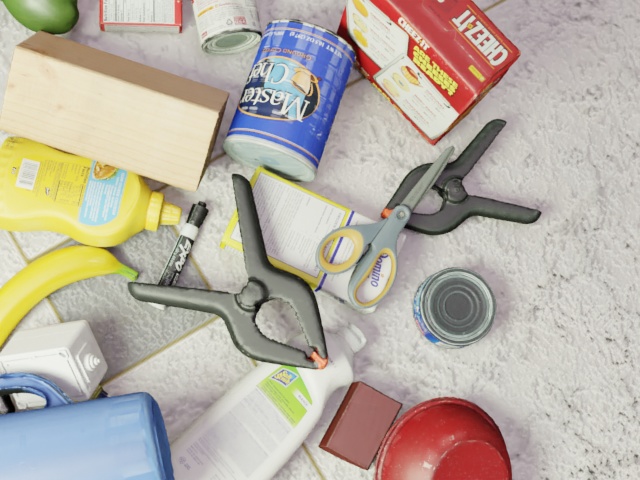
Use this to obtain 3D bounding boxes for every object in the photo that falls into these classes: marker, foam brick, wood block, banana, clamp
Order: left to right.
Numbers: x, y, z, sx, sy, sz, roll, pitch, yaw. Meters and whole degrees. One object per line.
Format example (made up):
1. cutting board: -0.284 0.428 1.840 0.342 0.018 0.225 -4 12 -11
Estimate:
1. banana: -0.284 0.058 1.081 0.197 0.037 0.069 -32 86 -11
2. wood block: -0.206 -0.131 1.084 0.206 0.091 0.090 17 112 -4
3. marker: -0.147 0.015 1.116 0.020 0.020 0.121 24 78 -3
4. clamp: -0.078 0.060 1.064 0.164 0.036 0.210 -40 82 -2
5. foam brick: 0.041 0.190 1.092 0.051 0.053 0.078 30 78 -2
6. clamp: 0.154 -0.045 1.156 0.171 0.039 0.120 -28 80 -5

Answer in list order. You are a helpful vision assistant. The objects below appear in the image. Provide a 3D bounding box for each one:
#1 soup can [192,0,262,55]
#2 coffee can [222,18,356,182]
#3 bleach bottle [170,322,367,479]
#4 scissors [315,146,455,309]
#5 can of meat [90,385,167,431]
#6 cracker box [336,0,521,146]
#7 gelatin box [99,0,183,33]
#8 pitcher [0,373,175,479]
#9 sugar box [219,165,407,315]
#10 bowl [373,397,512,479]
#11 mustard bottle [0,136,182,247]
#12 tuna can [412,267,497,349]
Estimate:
1. soup can: -0.104 -0.258 1.146 0.068 0.068 0.102 -11 82 -9
2. coffee can: -0.031 -0.145 1.117 0.103 0.103 0.140 20 78 -4
3. bleach bottle: -0.047 0.181 1.079 0.250 0.068 0.102 -40 89 -15
4. scissors: 0.063 -0.027 1.108 0.096 0.016 0.201 24 77 -5
5. can of meat: -0.212 0.208 1.054 0.084 0.057 0.102 32 78 -2
6. cracker box: 0.102 -0.197 1.086 0.072 0.214 0.164 -43 88 -10
7. gelatin box: -0.194 -0.263 1.154 0.089 0.030 0.073 -1 82 -7
8. pitcher: -0.261 0.203 0.961 0.242 0.145 0.149 -12 105 -4
9. sugar box: -0.008 0.002 1.124 0.176 0.048 0.093 26 78 -6
10. bowl: 0.136 0.241 1.069 0.161 0.055 0.162 0 91 -24
11. mustard bottle: -0.237 -0.043 1.093 0.191 0.058 0.096 11 61 -6
12. tuna can: 0.143 0.072 1.136 0.086 0.034 0.086 1 80 -7
